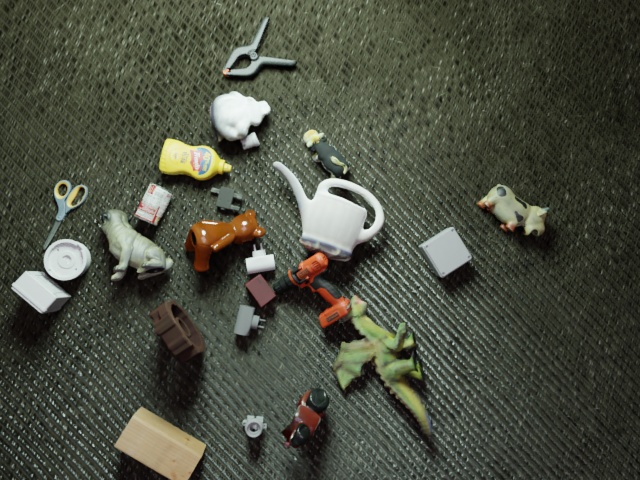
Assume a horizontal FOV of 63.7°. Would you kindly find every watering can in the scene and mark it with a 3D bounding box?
[{"bbox_3d":[0.004,-0.072,1.437,0.347,0.103,0.225,20,84,-4],"label":"watering can"}]

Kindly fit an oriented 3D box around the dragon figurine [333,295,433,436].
[{"bbox_3d":[0.159,0.354,1.434,0.242,0.122,0.412,-12,84,11],"label":"dragon figurine"}]

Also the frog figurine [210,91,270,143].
[{"bbox_3d":[-0.220,-0.348,1.438,0.159,0.121,0.140,-10,68,6],"label":"frog figurine"}]
